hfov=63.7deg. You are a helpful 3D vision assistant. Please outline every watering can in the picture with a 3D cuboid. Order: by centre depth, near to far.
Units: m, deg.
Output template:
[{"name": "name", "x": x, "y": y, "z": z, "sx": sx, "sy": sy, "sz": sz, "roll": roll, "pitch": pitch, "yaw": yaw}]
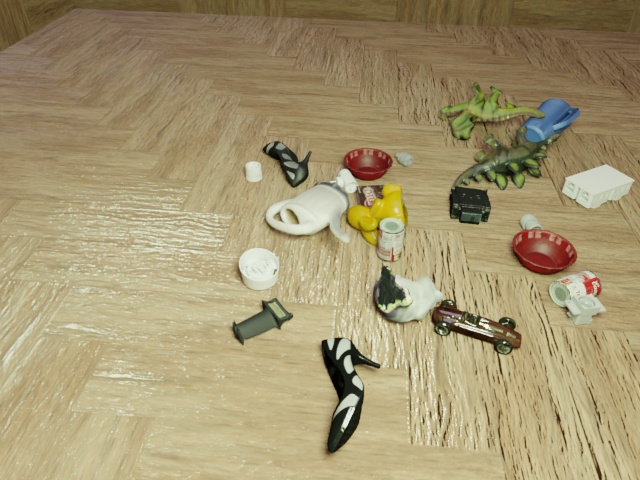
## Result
[{"name": "watering can", "x": 0.004, "y": -0.072, "z": 1.439, "sx": 0.349, "sy": 0.102, "sz": 0.228, "roll": 16, "pitch": 40, "yaw": 41}]

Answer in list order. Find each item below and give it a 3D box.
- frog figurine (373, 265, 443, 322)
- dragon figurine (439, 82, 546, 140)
[{"name": "frog figurine", "x": 0.209, "y": 0.135, "z": 1.231, "sx": 0.158, "sy": 0.122, "sz": 0.139, "roll": 16, "pitch": 12, "yaw": -45}, {"name": "dragon figurine", "x": 0.607, "y": -0.457, "z": 1.939, "sx": 0.120, "sy": 0.243, "sz": 0.416, "roll": 48, "pitch": -4, "yaw": -40}]
